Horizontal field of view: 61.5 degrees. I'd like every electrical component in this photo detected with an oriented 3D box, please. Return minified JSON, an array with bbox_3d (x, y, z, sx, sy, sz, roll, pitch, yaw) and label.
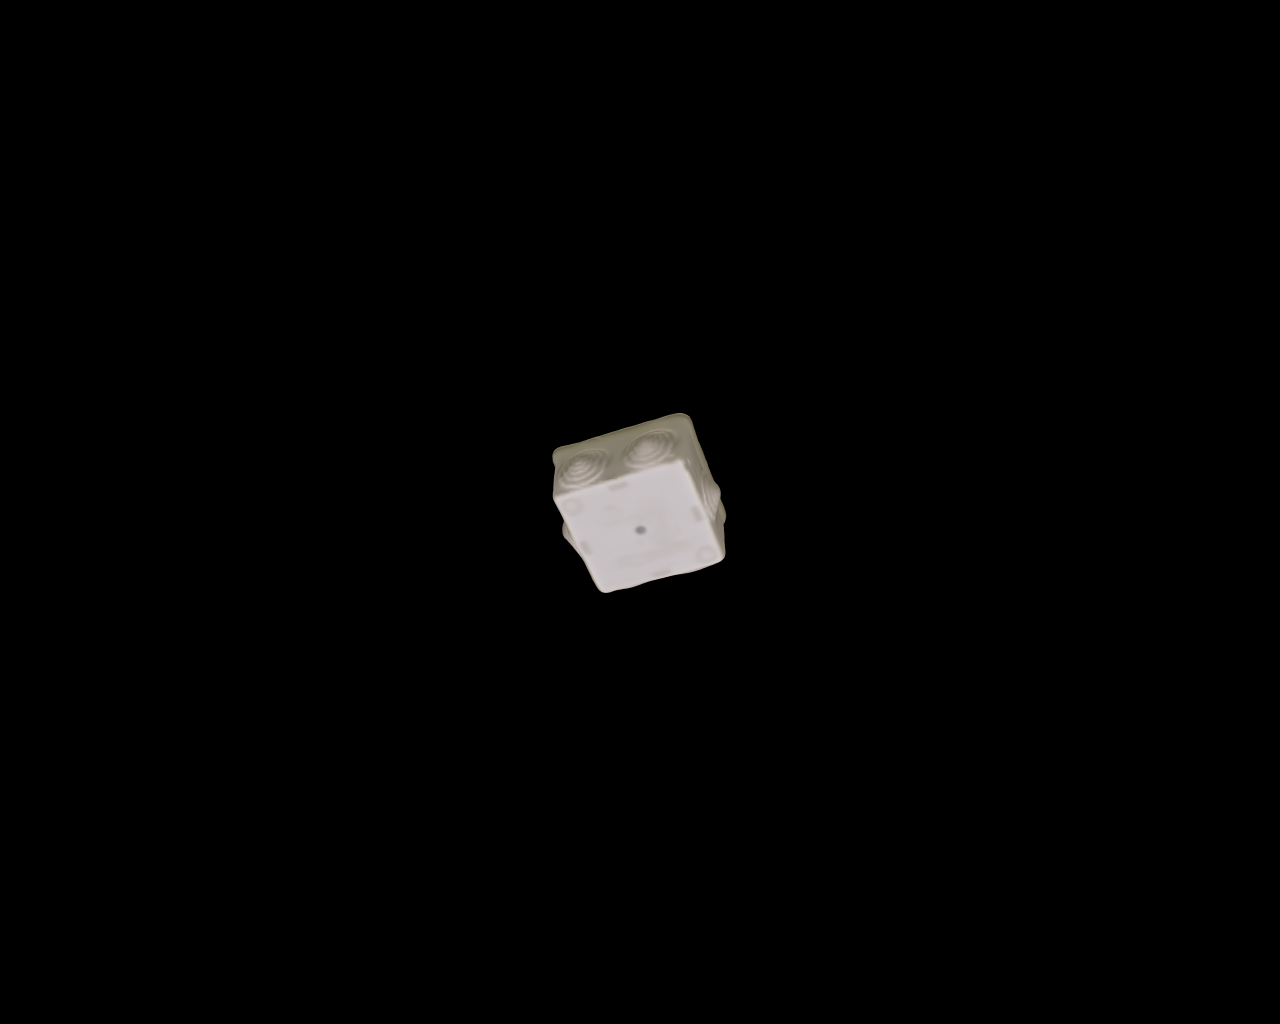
[{"bbox_3d":[0.001,-0.003,0.650,0.100,0.099,0.048,-15,36,11],"label":"electrical component"}]
